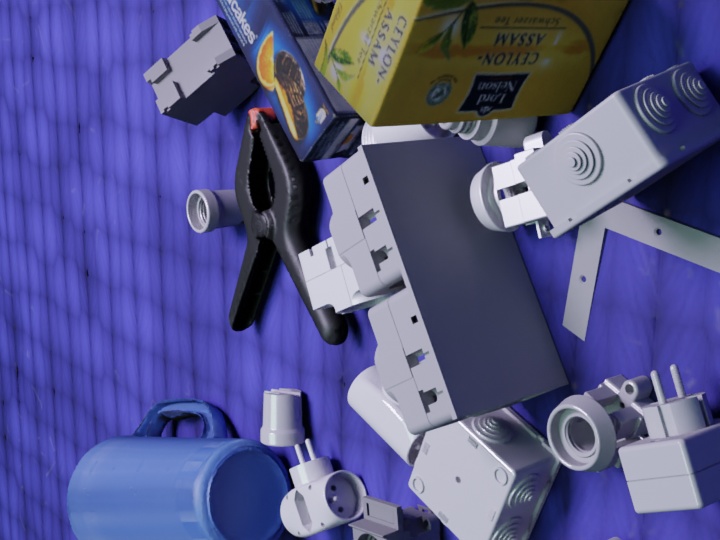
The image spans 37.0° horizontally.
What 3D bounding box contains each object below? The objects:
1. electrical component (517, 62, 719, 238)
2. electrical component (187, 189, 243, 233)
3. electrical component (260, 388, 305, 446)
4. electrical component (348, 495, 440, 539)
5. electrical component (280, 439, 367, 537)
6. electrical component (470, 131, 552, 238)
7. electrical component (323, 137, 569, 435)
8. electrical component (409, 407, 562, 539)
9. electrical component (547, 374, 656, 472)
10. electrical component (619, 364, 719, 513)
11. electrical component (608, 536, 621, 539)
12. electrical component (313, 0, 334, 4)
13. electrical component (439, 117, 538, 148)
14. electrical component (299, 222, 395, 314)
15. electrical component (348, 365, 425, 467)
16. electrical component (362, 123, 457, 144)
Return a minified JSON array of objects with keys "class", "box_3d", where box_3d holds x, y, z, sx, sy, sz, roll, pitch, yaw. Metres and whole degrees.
[{"class":"electrical component","box_3d":[0.149,-0.069,0.607,0.100,0.100,0.048,-38,81,48]},{"class":"electrical component","box_3d":[-0.132,-0.056,1.002,0.040,0.046,0.040,15,109,49]},{"class":"electrical component","box_3d":[-0.070,0.133,0.972,0.040,0.040,0.046,5,97,51]},{"class":"electrical component","box_3d":[0.030,0.216,0.845,0.042,0.064,0.081,4,102,50]},{"class":"electrical component","box_3d":[-0.038,0.187,0.940,0.077,0.043,0.079,-35,71,49]},{"class":"electrical component","box_3d":[0.107,-0.052,0.706,0.055,0.048,0.066,-16,86,44]},{"class":"electrical component","box_3d":[0.055,0.008,0.734,0.060,0.105,0.186,-32,72,50]},{"class":"electrical component","box_3d":[0.086,0.144,0.771,0.100,0.048,0.099,41,128,38]},{"class":"electrical component","box_3d":[0.151,0.099,0.674,0.048,0.055,0.066,43,129,38]},{"class":"electrical component","box_3d":[0.186,0.093,0.620,0.047,0.066,0.076,-22,80,51]},{"class":"electrical component","box_3d":[0.168,0.279,0.689,0.105,0.060,0.186,-49,60,45]},{"class":"electrical component","box_3d":[-0.034,-0.226,0.812,0.076,0.083,0.047,44,129,37]},{"class":"electrical component","box_3d":[0.080,-0.102,0.706,0.040,0.078,0.040,180,90,-64]},{"class":"electrical component","box_3d":[0.000,0.000,0.845,0.089,0.050,0.055,-25,78,51]},{"class":"electrical component","box_3d":[0.034,0.097,0.828,0.077,0.044,0.079,41,128,39]},{"class":"electrical component","box_3d":[0.031,-0.105,0.789,0.081,0.043,0.043,-16,85,52]}]
